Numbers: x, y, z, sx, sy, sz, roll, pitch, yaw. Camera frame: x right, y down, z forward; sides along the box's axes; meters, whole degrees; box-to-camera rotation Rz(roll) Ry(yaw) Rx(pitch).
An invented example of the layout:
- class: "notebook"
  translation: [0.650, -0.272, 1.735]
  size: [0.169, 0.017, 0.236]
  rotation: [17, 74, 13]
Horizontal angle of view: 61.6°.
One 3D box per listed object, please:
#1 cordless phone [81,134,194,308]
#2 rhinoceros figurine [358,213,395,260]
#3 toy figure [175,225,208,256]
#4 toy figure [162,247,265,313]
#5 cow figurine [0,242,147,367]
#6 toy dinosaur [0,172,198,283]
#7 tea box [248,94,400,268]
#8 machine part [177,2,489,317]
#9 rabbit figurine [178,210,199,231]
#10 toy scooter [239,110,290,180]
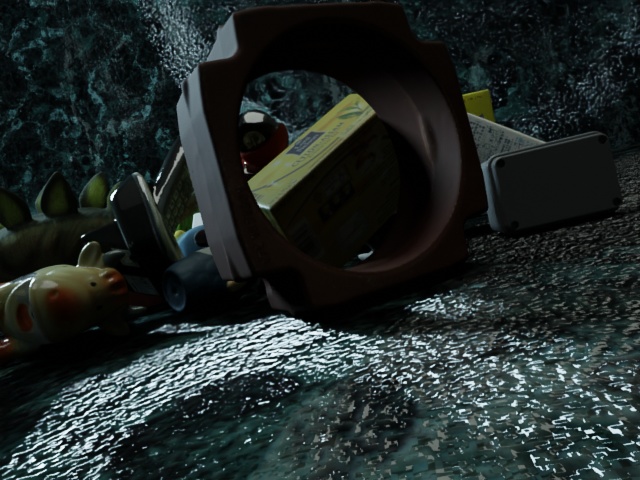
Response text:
- class: "cordless phone"
  translation: [-0.151, -0.036, 0.565]
  size: [0.089, 0.184, 0.146]
  rotation: [14, -29, 10]
- class: "rhinoceros figurine"
  translation: [0.086, -0.025, 0.618]
  size: [0.112, 0.073, 0.190]
  rotation: [-11, 4, 16]
- class: "toy figure"
  translation: [-0.153, 0.025, 0.693]
  size: [0.089, 0.082, 0.180]
  rotation: [6, -15, -32]
- class: "toy figure"
  translation: [-0.073, 0.030, 0.518]
  size: [0.154, 0.057, 0.064]
  rotation: [-15, 42, -44]
- class: "cow figurine"
  translation: [-0.235, 0.058, 0.488]
  size: [0.127, 0.085, 0.195]
  rotation: [-22, 6, -23]
- class: "toy dinosaur"
  translation: [-0.346, 0.007, 0.745]
  size: [0.472, 0.198, 0.105]
  rotation: [-16, 7, -11]
- class: "tea box"
  translation: [0.014, -0.049, 0.493]
  size: [0.169, 0.098, 0.068]
  rotation: [-44, 35, -25]
- class: "machine part"
  translation: [0.011, -0.058, 0.392]
  size: [0.201, 0.201, 0.087]
  rotation: [-15, 2, -26]
- class: "rabbit figurine"
  translation: [-0.194, -0.003, 0.907]
  size: [0.121, 0.158, 0.170]
  rotation: [3, 29, 42]
- class: "toy scooter"
  translation: [-0.060, -0.059, 0.644]
  size: [0.184, 0.135, 0.075]
  rotation: [-50, 13, 46]
